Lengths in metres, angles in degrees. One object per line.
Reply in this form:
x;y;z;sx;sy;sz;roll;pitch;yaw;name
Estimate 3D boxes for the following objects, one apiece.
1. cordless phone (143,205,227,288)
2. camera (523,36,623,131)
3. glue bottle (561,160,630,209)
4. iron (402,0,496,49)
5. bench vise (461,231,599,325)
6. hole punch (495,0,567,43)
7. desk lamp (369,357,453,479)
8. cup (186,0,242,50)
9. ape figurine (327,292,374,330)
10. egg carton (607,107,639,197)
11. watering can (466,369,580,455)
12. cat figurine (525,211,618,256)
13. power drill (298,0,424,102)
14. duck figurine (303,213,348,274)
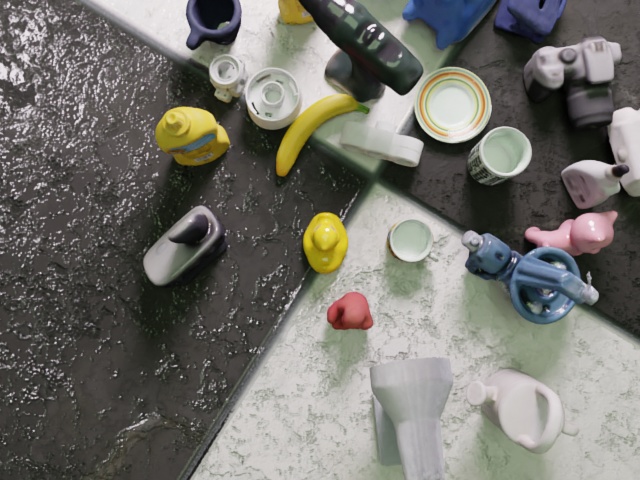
-0.228;0.009;0.904;0.094;0.185;0.147;44;89;4;cordless phone
0.426;-0.253;0.942;0.143;0.101;0.137;-8;87;1;camera
0.437;-0.095;0.897;0.037;0.173;0.078;-24;86;1;glue bottle
0.256;-0.449;0.938;0.118;0.141;0.258;41;89;4;iron
0.312;0.061;0.869;0.207;0.220;0.121;14;87;3;bench vise
0.361;-0.403;0.957;0.101;0.091;0.109;21;88;3;hole punch
0.140;0.266;0.865;0.118;0.213;0.203;-6;87;2;desk lamp
-0.178;-0.358;0.968;0.091;0.095;0.118;35;88;3;cup
0.052;0.123;0.936;0.078;0.092;0.076;30;88;3;ape figurine
0.539;-0.151;0.949;0.107;0.069;0.150;-14;87;1;egg carton
0.309;0.262;0.871;0.173;0.194;0.101;-1;87;2;watering can
0.409;-0.004;0.921;0.128;0.118;0.067;-16;86;1;cat figurine
0.054;-0.300;0.901;0.229;0.208;0.075;37;89;3;power drill
0.009;0.003;0.947;0.077;0.086;0.105;2;87;2;duck figurine
